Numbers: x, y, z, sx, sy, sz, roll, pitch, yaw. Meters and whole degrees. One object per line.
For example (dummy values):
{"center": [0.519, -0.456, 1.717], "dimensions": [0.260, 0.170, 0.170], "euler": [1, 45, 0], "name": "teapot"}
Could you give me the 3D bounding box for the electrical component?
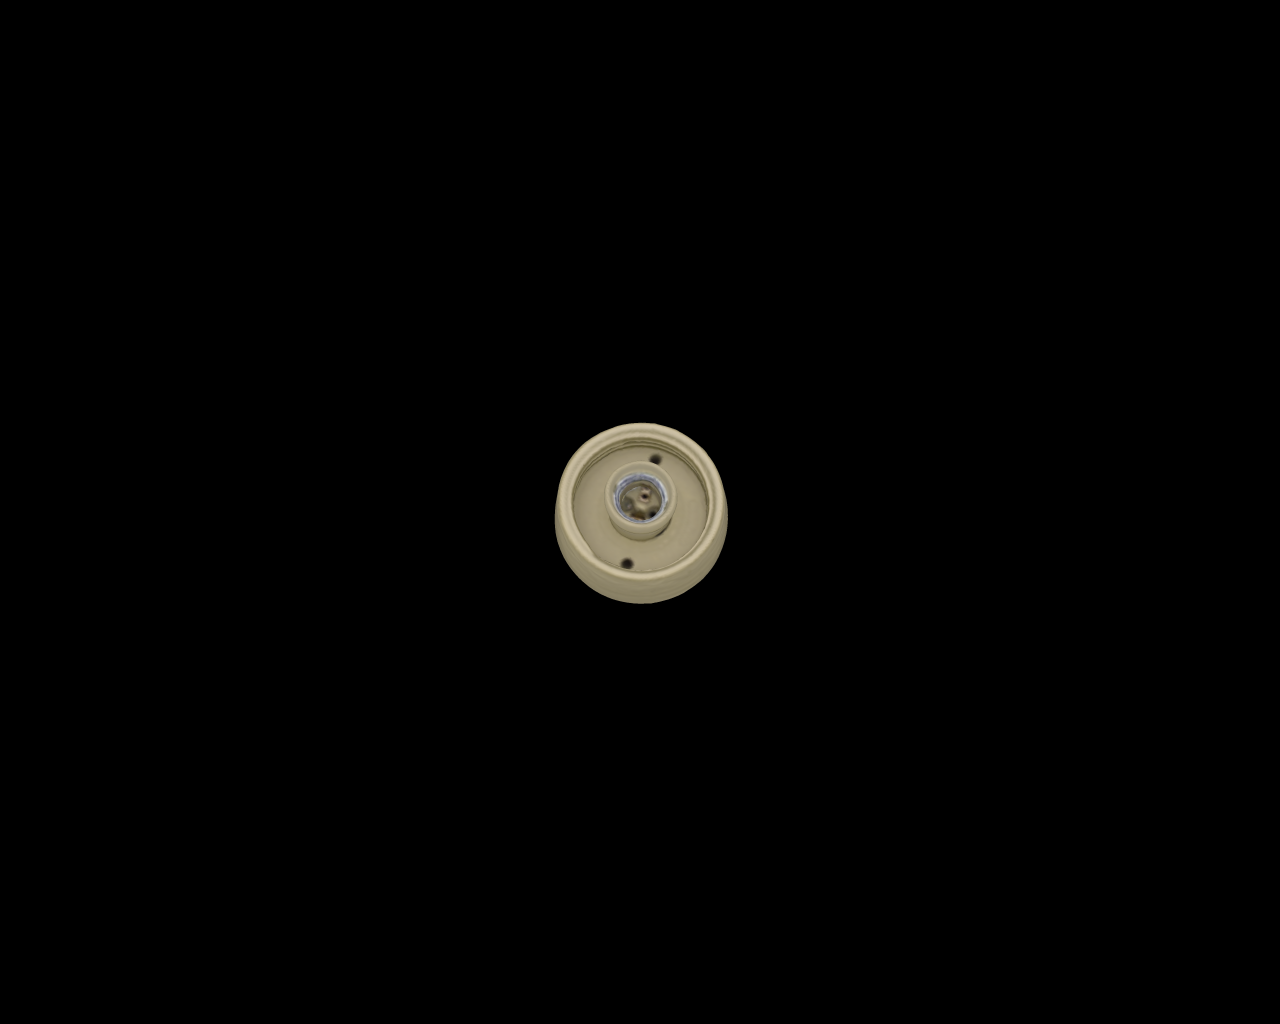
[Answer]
{"center": [0.001, -0.003, 0.650], "dimensions": [0.108, 0.108, 0.060], "euler": [0, -16, 0], "name": "electrical component"}
